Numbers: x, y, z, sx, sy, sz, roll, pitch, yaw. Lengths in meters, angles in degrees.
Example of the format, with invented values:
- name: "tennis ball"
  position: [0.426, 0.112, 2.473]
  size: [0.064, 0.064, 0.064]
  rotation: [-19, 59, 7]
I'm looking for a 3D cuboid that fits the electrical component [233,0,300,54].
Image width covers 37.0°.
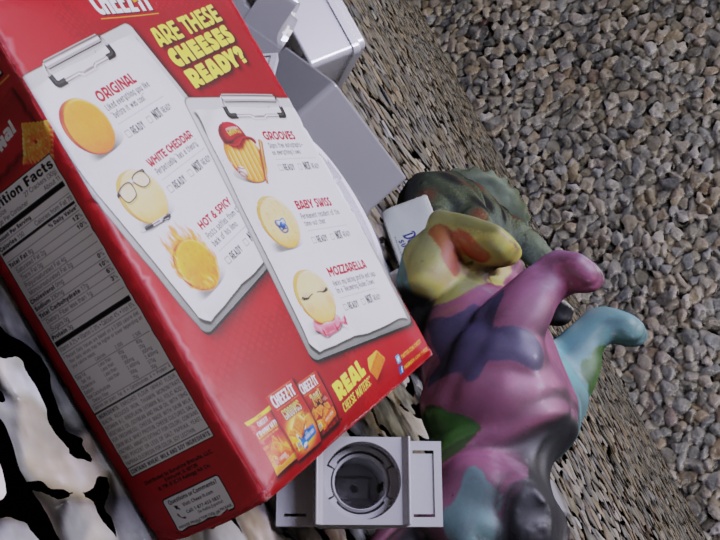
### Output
- name: "electrical component"
  position: [-0.085, -0.191, 0.787]
  size: [0.062, 0.089, 0.150]
  rotation: [33, 21, -16]

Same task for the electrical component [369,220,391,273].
- name: "electrical component"
  position: [0.000, 0.000, 0.824]
  size: [0.063, 0.042, 0.081]
  rotation: [61, 14, 0]

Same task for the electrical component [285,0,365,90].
- name: "electrical component"
  position: [-0.055, -0.204, 0.924]
  size: [0.108, 0.056, 0.108]
  rotation: [62, -21, 7]

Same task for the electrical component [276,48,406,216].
- name: "electrical component"
  position: [-0.031, -0.107, 0.841]
  size: [0.108, 0.056, 0.108]
  rotation: [50, -2, -36]

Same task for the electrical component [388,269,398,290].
- name: "electrical component"
  position: [0.014, 0.034, 0.758]
  size: [0.081, 0.064, 0.042]
  rotation: [56, 16, -20]

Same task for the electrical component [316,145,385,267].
- name: "electrical component"
  position: [-0.037, -0.027, 0.708]
  size: [0.108, 0.060, 0.108]
  rotation: [55, 15, -22]

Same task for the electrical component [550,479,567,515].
- name: "electrical component"
  position: [0.156, 0.199, 0.972]
  size: [0.040, 0.040, 0.078]
  rotation: [42, 22, -51]

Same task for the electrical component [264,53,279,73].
- name: "electrical component"
  position: [-0.091, -0.113, 0.670]
  size: [0.042, 0.081, 0.063]
  rotation: [-89, 175, -63]

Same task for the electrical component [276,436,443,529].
- name: "electrical component"
  position: [-0.001, 0.107, 0.534]
  size: [0.063, 0.081, 0.042]
  rotation: [109, -18, -73]
